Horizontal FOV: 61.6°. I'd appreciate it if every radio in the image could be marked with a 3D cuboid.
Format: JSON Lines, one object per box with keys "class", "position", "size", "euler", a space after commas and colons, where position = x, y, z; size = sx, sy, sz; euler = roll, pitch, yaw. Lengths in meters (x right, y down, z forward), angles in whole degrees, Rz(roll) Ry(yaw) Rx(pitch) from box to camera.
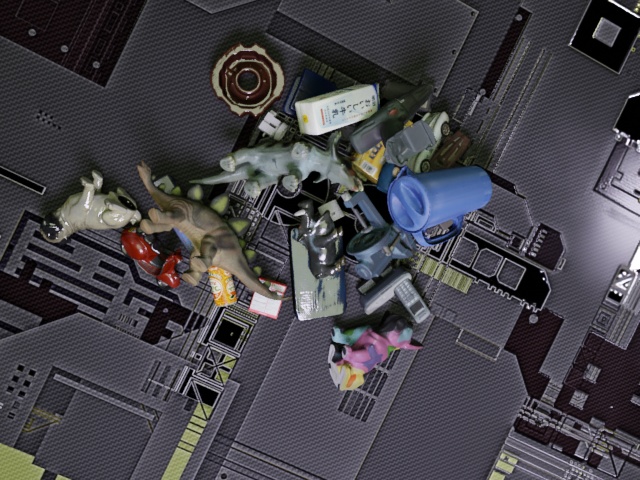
{"class": "radio", "position": [-0.007, 0.078, 1.333], "size": [0.131, 0.073, 0.229], "euler": [-4, 95, -7]}

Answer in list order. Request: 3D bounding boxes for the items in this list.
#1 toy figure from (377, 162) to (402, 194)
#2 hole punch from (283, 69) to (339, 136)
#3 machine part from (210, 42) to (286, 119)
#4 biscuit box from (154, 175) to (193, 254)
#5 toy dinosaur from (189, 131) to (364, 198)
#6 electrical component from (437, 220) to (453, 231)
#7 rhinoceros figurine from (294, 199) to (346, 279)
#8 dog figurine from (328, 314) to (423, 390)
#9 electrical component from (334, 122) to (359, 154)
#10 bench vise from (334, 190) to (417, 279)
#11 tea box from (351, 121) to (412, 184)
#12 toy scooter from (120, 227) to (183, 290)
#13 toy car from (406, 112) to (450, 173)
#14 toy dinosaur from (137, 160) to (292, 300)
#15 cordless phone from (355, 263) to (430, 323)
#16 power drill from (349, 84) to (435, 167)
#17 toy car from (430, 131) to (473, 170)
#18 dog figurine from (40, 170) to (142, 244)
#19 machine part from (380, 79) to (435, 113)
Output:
{"class": "toy figure", "position": [0.181, -0.186, 1.275], "size": [0.057, 0.064, 0.154], "euler": [26, 85, -45]}
{"class": "hole punch", "position": [-0.019, -0.340, 1.302], "size": [0.116, 0.092, 0.142], "euler": [21, 87, -11]}
{"class": "machine part", "position": [-0.174, -0.382, 1.297], "size": [0.179, 0.056, 0.179], "euler": [0, 93, -5]}
{"class": "biscuit box", "position": [-0.333, -0.057, 1.294], "size": [0.059, 0.063, 0.202], "euler": [-31, 96, -4]}
{"class": "toy dinosaur", "position": [-0.096, -0.182, 1.272], "size": [0.405, 0.192, 0.131], "euler": [3, 109, 21]}
{"class": "electrical component", "position": [0.311, -0.072, 1.373], "size": [0.102, 0.045, 0.078], "euler": [-45, 110, -1]}
{"class": "rhinoceros figurine", "position": [-0.003, -0.004, 1.255], "size": [0.112, 0.073, 0.190], "euler": [-10, 102, 17]}
{"class": "dog figurine", "position": [0.141, 0.275, 1.341], "size": [0.219, 0.109, 0.191], "euler": [-4, 117, -19]}
{"class": "electrical component", "position": [0.067, -0.266, 1.346], "size": [0.063, 0.021, 0.094], "euler": [13, 92, -6]}
{"class": "bench vise", "position": [0.135, -0.033, 1.293], "size": [0.223, 0.129, 0.240], "euler": [-43, 112, -19]}
{"class": "tea box", "position": [0.153, -0.235, 1.333], "size": [0.098, 0.068, 0.169], "euler": [36, 88, -8]}
{"class": "toy scooter", "position": [-0.384, 0.032, 1.261], "size": [0.183, 0.135, 0.075], "euler": [50, 48, -9]}
{"class": "toy car", "position": [0.254, -0.231, 1.321], "size": [0.056, 0.074, 0.201], "euler": [42, 70, -36]}
{"class": "toy dinosaur", "position": [-0.241, 0.003, 1.226], "size": [0.471, 0.105, 0.198], "euler": [53, 47, -17]}
{"class": "cordless phone", "position": [0.189, 0.161, 1.362], "size": [0.146, 0.089, 0.184], "euler": [-39, 115, -3]}
{"class": "power drill", "position": [0.182, -0.259, 1.203], "size": [0.232, 0.207, 0.085], "euler": [-32, 127, 6]}
{"class": "toy car", "position": [0.302, -0.191, 1.355], "size": [0.089, 0.053, 0.202], "euler": [41, 90, 7]}
{"class": "dog figurine", "position": [-0.541, -0.043, 1.266], "size": [0.172, 0.121, 0.190], "euler": [41, 103, -4]}
{"class": "machine part", "position": [0.219, -0.366, 1.349], "size": [0.139, 0.039, 0.084], "euler": [7, 101, -10]}
